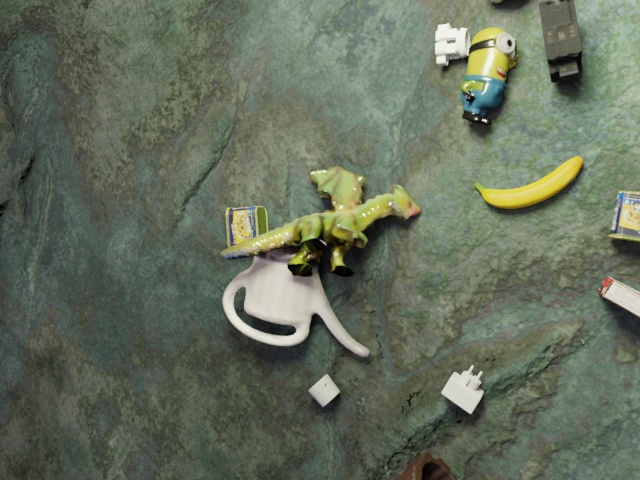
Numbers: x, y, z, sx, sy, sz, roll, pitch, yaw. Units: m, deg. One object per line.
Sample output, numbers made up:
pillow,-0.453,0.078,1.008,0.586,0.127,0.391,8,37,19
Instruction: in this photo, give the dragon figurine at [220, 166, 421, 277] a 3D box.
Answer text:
dragon figurine,0.003,-0.055,1.089,0.410,0.119,0.249,2,52,14

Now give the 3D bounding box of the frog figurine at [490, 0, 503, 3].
frog figurine,0.336,-0.523,0.985,0.160,0.123,0.136,11,106,60

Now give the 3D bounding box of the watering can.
watering can,-0.046,0.128,1.136,0.348,0.104,0.224,10,91,12
